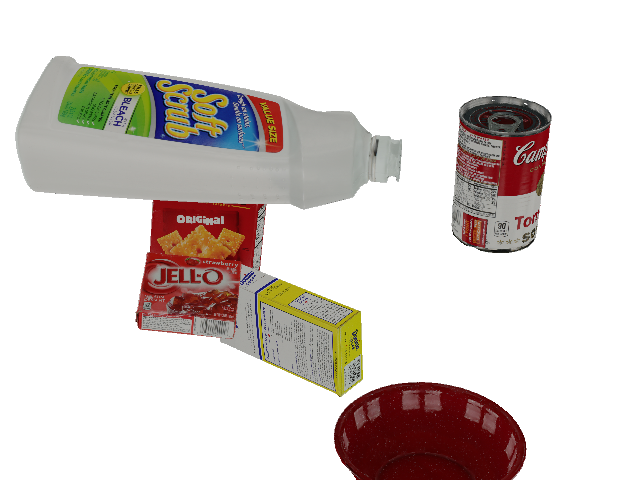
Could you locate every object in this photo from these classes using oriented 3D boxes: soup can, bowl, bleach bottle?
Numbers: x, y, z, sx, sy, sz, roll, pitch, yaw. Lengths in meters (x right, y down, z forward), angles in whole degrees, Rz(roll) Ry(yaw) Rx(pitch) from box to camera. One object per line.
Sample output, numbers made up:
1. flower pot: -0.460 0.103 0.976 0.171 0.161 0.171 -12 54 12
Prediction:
1. soup can: 0.136 -0.050 0.812 0.068 0.102 0.068 0 30 0
2. bowl: 0.092 0.188 0.911 0.162 0.055 0.162 0 28 0
3. bleach bottle: -0.070 -0.069 0.725 0.251 0.068 0.102 5 44 7

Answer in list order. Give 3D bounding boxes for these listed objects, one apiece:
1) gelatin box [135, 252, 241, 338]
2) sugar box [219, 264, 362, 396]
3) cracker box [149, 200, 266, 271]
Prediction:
1. gelatin box: -0.119 0.049 0.969 0.089 0.073 0.030 6 -45 -5
2. sugar box: -0.036 0.094 1.159 0.176 0.093 0.048 22 38 35
3. cracker box: -0.171 -0.022 1.622 0.164 0.214 0.072 9 18 7
